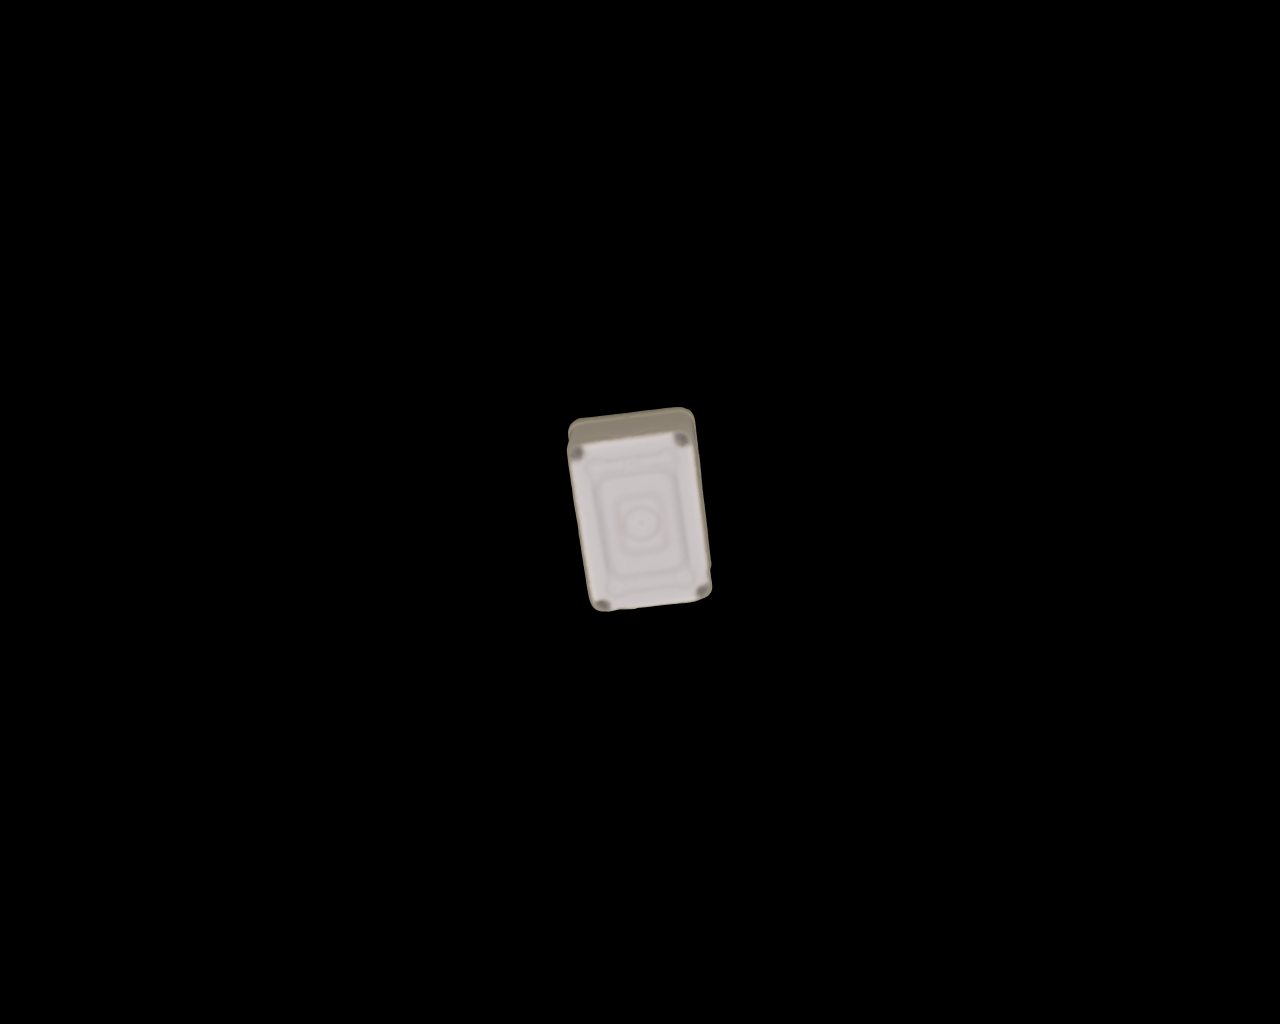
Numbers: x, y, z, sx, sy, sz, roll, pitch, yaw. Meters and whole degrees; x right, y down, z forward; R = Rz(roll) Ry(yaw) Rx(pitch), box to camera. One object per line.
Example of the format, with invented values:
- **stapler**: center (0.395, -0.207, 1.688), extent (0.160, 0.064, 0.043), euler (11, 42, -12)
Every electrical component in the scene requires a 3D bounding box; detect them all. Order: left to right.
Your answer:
- **electrical component**: center (0.001, -0.003, 0.650), extent (0.078, 0.113, 0.057), euler (-7, 20, 2)
